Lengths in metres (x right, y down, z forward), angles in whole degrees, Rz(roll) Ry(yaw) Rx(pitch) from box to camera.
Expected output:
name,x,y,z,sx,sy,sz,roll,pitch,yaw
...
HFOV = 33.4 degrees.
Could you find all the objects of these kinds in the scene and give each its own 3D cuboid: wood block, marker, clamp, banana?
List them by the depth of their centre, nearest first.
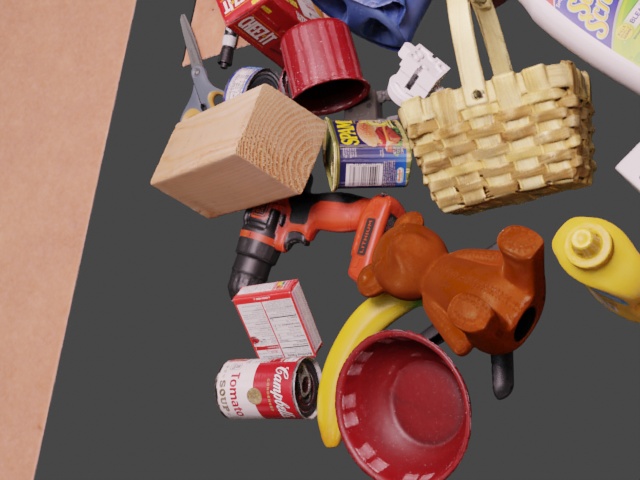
name,x,y,z,sx,sy,sz,roll,pitch,yaw
clamp,0.180,0.074,1.085,0.120,0.039,0.171,36,98,31
banana,0.042,0.125,1.145,0.070,0.037,0.198,36,94,34
wood block,-0.094,-0.095,1.194,0.207,0.090,0.090,-11,53,56
marker,-0.110,-0.275,1.355,0.020,0.020,0.121,5,78,29

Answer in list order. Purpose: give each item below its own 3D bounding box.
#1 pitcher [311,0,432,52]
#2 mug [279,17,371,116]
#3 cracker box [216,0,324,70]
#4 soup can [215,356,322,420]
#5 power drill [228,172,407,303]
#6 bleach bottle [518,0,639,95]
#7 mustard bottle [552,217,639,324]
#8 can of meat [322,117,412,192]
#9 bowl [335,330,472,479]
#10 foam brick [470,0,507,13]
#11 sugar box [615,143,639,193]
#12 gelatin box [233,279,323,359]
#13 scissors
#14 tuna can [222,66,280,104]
name,x,y,z,sx,sy,sz,roll,pitch,yaw
pitcher,0.093,-0.348,1.213,0.149,0.145,0.243,29,87,19
mug,-0.005,-0.191,1.205,0.117,0.093,0.081,-30,67,44
cracker box,-0.075,-0.316,1.264,0.072,0.164,0.214,-30,63,20
soup can,-0.055,0.163,1.170,0.102,0.068,0.068,-5,73,28
power drill,-0.008,0.001,1.197,0.188,0.057,0.184,14,83,31
bleach bottle,0.264,-0.235,1.084,0.251,0.068,0.102,34,91,20
mustard bottle,0.260,0.023,0.966,0.096,0.191,0.058,42,97,31
can of meat,0.050,-0.094,1.157,0.084,0.057,0.102,-1,28,-6
bowl,0.094,0.169,1.079,0.162,0.055,0.162,1,92,38
foam brick,0.191,-0.295,1.178,0.078,0.053,0.051,-30,64,17
sugar box,0.381,-0.099,1.023,0.176,0.048,0.093,-47,59,13
gelatin box,-0.045,0.090,1.180,0.073,0.089,0.030,-9,27,27
scissors,-0.165,-0.194,1.364,0.096,0.016,0.202,-41,60,13
tuna can,-0.078,-0.163,1.266,0.034,0.086,0.086,11,81,32
